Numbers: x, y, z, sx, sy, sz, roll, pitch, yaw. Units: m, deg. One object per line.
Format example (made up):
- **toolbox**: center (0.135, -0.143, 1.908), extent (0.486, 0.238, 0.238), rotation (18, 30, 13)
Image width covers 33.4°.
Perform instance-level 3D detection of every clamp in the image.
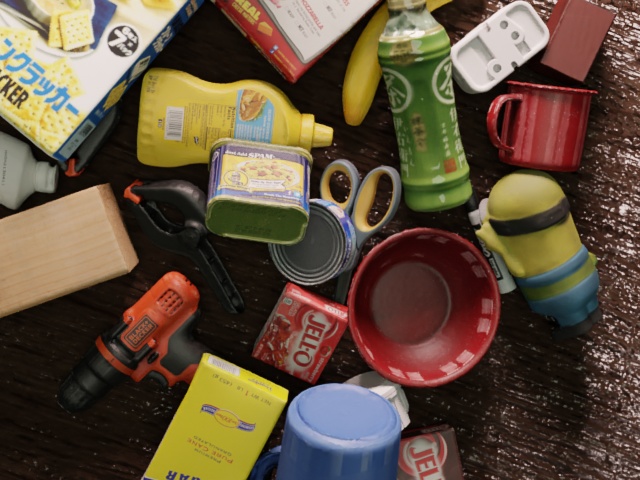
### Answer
- **clamp**: center (-0.123, 0.001, 1.080), extent (0.171, 0.039, 0.120), rotation (26, 112, 7)
- **clamp**: center (-0.252, -0.170, 1.062), extent (0.164, 0.036, 0.210), rotation (9, 92, -2)

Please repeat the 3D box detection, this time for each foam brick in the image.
- **foam brick**: center (0.253, -0.201, 1.076), extent (0.051, 0.053, 0.078), rotation (25, 95, -6)

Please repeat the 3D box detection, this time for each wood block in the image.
- **wood block**: center (-0.295, 0.020, 1.053), extent (0.206, 0.091, 0.090), rotation (-20, 97, -1)

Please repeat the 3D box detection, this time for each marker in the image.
- **marker**: center (0.173, -0.002, 1.110), extent (0.020, 0.020, 0.121), rotation (-24, 97, 0)

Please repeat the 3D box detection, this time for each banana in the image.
- **banana**: center (0.080, -0.205, 1.075), extent (0.198, 0.037, 0.069), rotation (-45, 94, 2)

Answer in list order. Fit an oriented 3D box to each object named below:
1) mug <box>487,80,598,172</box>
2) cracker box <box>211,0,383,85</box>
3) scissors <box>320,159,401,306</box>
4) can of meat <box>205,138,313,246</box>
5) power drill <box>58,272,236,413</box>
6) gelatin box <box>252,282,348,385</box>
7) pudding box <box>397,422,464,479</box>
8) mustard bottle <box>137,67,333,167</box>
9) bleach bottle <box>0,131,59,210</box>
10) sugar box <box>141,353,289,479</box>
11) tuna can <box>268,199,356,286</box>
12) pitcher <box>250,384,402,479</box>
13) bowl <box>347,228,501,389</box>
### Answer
- **mug**: center (0.214, -0.114, 1.061), extent (0.117, 0.093, 0.081), rotation (0, 102, -33)
- **cracker box**: center (-0.006, -0.284, 1.046), extent (0.214, 0.072, 0.164), rotation (-44, 97, 1)
- **scissors**: center (0.017, 0.005, 1.100), extent (0.096, 0.016, 0.202), rotation (36, 112, 21)
- **can of meat**: center (-0.059, -0.046, 1.023), extent (0.102, 0.084, 0.057), rotation (7, 135, -7)
- **power drill**: center (-0.149, 0.153, 1.091), extent (0.187, 0.057, 0.184), rotation (44, 96, -7)
- **gelatin box**: center (-0.019, 0.095, 1.091), extent (0.073, 0.030, 0.089), rotation (25, 117, -6)
- **pudding box**: center (0.105, 0.256, 1.124), extent (0.090, 0.039, 0.113), rotation (-12, 97, -2)
- **mustard bottle**: center (-0.083, -0.114, 1.065), extent (0.191, 0.058, 0.096), rotation (6, 105, -4)
- **bleach bottle**: center (-0.388, -0.064, 1.055), extent (0.250, 0.068, 0.102), rotation (5, 95, -6)
- **sugar box**: center (-0.111, 0.209, 1.048), extent (0.093, 0.048, 0.176), rotation (26, 97, -3)
- **tuna can**: center (-0.007, 0.001, 1.078), extent (0.086, 0.033, 0.086), rotation (3, 98, 23)
- **pitcher**: center (0.003, 0.262, 1.044), extent (0.149, 0.145, 0.243), rotation (4, 115, -5)
- **bowl**: center (0.100, 0.067, 1.089), extent (0.162, 0.055, 0.162), rotation (0, 92, -12)
